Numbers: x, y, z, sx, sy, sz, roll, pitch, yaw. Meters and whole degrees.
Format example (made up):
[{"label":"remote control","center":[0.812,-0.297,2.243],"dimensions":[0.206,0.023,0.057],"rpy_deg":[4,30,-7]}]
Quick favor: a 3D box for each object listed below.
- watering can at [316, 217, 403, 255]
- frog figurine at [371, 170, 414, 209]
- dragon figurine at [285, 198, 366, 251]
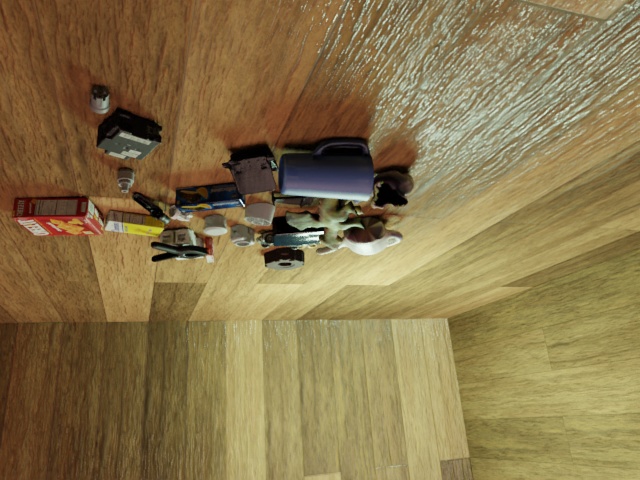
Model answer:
[{"label":"watering can","center":[0.136,0.002,1.942],"dimensions":[0.347,0.106,0.221],"rpy_deg":[-9,159,10]},{"label":"frog figurine","center":[0.222,-0.159,1.555],"dimensions":[0.136,0.122,0.162],"rpy_deg":[-27,-173,30]},{"label":"dragon figurine","center":[0.005,-0.082,1.631],"dimensions":[0.242,0.125,0.403],"rpy_deg":[-16,145,16]}]
